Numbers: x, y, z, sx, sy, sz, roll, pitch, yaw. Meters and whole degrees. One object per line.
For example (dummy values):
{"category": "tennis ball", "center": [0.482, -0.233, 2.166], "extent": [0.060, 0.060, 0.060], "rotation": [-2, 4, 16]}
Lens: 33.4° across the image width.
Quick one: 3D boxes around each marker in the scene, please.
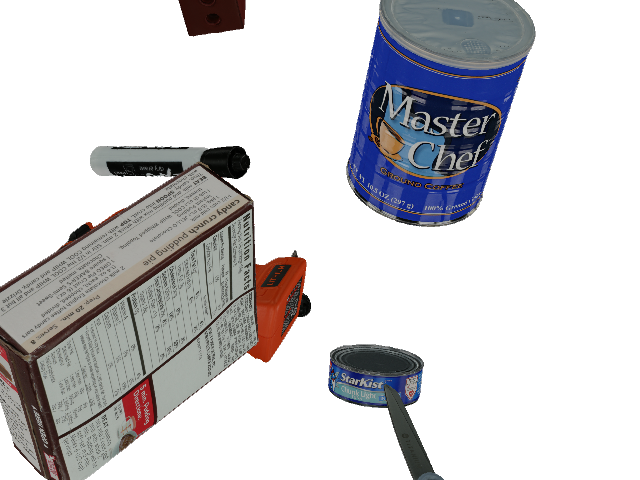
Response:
{"category": "marker", "center": [-0.091, -0.047, 0.638], "extent": [0.121, 0.020, 0.020], "rotation": [4, 2, 37]}

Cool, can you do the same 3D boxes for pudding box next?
{"category": "pudding box", "center": [-0.075, 0.034, 0.426], "extent": [0.039, 0.090, 0.113], "rotation": [32, 53, 28]}

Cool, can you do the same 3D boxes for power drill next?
{"category": "power drill", "center": [-0.115, 0.036, 0.822], "extent": [0.188, 0.057, 0.184], "rotation": [15, 25, 10]}

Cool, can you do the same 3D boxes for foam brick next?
{"category": "foam brick", "center": [-0.099, -0.229, 0.947], "extent": [0.053, 0.051, 0.078], "rotation": [-7, -40, 5]}

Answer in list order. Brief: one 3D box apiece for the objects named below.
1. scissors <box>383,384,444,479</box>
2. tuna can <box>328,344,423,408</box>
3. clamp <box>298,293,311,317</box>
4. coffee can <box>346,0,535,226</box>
{"category": "scissors", "center": [0.083, 0.151, 0.610], "extent": [0.096, 0.016, 0.201], "rotation": [6, 32, 0]}
{"category": "tuna can", "center": [0.050, 0.123, 0.970], "extent": [0.086, 0.034, 0.086], "rotation": [5, 11, -1]}
{"category": "clamp", "center": [-0.138, 0.065, 1.073], "extent": [0.210, 0.036, 0.164], "rotation": [12, 20, 37]}
{"category": "coffee can", "center": [0.079, -0.095, 0.736], "extent": [0.102, 0.140, 0.103], "rotation": [6, 43, -6]}
